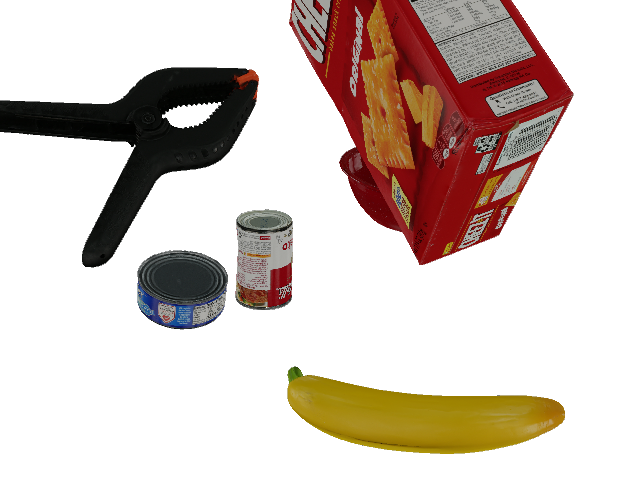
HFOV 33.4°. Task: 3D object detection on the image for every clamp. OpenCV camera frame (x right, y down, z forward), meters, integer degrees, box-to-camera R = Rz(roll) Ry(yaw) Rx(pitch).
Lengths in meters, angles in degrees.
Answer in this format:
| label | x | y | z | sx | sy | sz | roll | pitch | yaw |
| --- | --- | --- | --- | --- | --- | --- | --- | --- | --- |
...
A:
| label | x | y | z | sx | sy | sz | roll | pitch | yaw |
| --- | --- | --- | --- | --- | --- | --- | --- | --- | --- |
| clamp | -0.131 | -0.073 | 0.815 | 0.209 | 0.165 | 0.036 | -22 | -27 | -22 |

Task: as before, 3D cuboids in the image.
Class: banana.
| label | x | y | z | sx | sy | sz | roll | pitch | yaw |
| --- | --- | --- | --- | --- | --- | --- | --- | --- | --- |
| banana | 0.056 | 0.111 | 0.701 | 0.198 | 0.037 | 0.069 | 7 | 32 | 21 |

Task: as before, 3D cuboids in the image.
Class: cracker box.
| label | x | y | z | sx | sy | sz | roll | pitch | yaw |
| --- | --- | --- | --- | --- | --- | --- | --- | --- | --- |
| cracker box | 0.054 | -0.116 | 0.667 | 0.072 | 0.214 | 0.164 | -21 | -23 | -16 |

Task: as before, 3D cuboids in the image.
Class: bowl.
| label | x | y | z | sx | sy | sz | roll | pitch | yaw |
| --- | --- | --- | --- | --- | --- | --- | --- | --- | --- |
| bowl | 0.098 | -0.049 | 1.083 | 0.162 | 0.055 | 0.162 | 4 | 24 | -2 |

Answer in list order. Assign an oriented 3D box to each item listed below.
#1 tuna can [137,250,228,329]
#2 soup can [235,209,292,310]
| label | x | y | z | sx | sy | sz | roll | pitch | yaw |
| --- | --- | --- | --- | --- | --- | --- | --- | --- | --- |
| tuna can | -0.132 | 0.047 | 1.021 | 0.086 | 0.034 | 0.086 | 6 | 33 | -4 |
| soup can | -0.067 | 0.022 | 1.260 | 0.068 | 0.102 | 0.068 | 1 | 23 | -1 |
